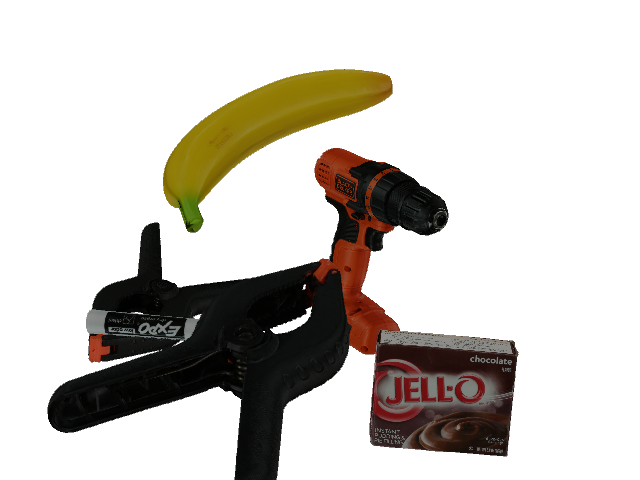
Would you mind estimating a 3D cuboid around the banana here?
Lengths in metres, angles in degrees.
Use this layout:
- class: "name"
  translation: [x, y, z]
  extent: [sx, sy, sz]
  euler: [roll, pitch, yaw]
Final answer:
- class: "banana"
  translation: [-0.037, -0.069, 0.699]
  extent: [0.070, 0.037, 0.197]
  euler: [37, 56, 21]

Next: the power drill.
- class: "power drill"
  translation: [0.054, 0.014, 1.065]
  extent: [0.057, 0.188, 0.185]
  euler: [-7, 24, -32]

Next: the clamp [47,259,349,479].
- class: "clamp"
  translation: [-0.032, 0.066, 0.522]
  extent: [0.120, 0.039, 0.171]
  euler: [32, 47, 28]

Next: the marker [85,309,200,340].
- class: "marker"
  translation: [-0.120, 0.067, 0.819]
  extent: [0.121, 0.020, 0.020]
  euler: [4, 1, 11]

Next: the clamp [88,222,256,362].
- class: "clamp"
  translation: [-0.159, 0.051, 1.025]
  extent: [0.165, 0.036, 0.209]
  euler: [26, 35, 25]

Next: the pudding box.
- class: "pudding box"
  translation: [0.098, 0.122, 0.860]
  extent: [0.113, 0.090, 0.039]
  euler: [3, 18, 3]
